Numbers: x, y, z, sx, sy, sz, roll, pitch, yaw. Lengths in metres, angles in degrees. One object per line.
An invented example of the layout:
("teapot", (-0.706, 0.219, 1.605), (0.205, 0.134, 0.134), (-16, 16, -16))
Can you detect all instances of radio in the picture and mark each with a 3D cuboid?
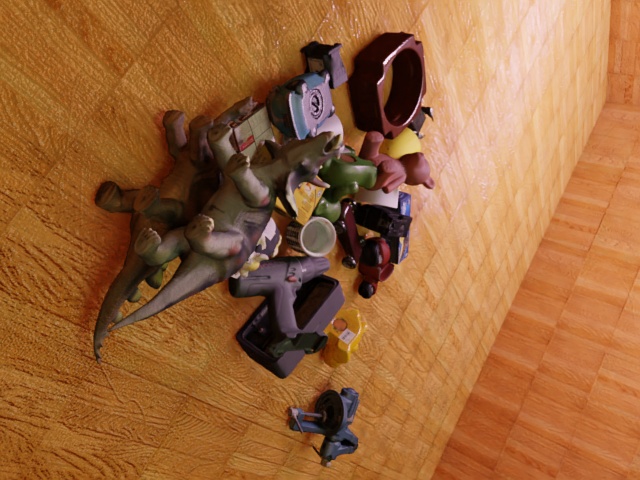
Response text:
("radio", (-0.061, 0.167, 1.142), (0.229, 0.131, 0.073), (-49, 141, -28))

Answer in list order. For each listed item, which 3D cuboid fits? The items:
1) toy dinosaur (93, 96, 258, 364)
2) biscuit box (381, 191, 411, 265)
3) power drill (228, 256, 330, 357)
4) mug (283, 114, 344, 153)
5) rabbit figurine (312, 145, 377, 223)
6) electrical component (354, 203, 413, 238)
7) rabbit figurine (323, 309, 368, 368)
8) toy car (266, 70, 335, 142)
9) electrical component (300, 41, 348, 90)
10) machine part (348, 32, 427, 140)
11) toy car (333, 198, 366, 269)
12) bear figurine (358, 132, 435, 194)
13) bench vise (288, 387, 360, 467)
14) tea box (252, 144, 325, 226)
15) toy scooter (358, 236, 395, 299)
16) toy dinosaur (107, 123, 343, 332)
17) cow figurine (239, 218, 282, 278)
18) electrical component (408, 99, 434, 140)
("toy dinosaur", (-0.233, -0.031, 0.825), (0.471, 0.105, 0.198), (-55, 147, -13))
("biscuit box", (0.208, -0.035, 1.478), (0.059, 0.063, 0.202), (-36, 134, -41))
("power drill", (-0.052, 0.118, 1.050), (0.232, 0.207, 0.086), (-1, 147, -29))
("mug", (-0.013, -0.196, 1.051), (0.107, 0.110, 0.080), (-24, 152, -35))
("rabbit figurine", (0.025, -0.100, 1.144), (0.159, 0.121, 0.170), (-18, 136, -46))
("electrical component", (0.164, -0.050, 1.361), (0.134, 0.115, 0.058), (0, 111, -55))
("rabbit figurine", (0.047, 0.255, 1.388), (0.162, 0.122, 0.173), (-51, 157, -41))
("toy car", (-0.044, -0.247, 0.973), (0.162, 0.103, 0.109), (-55, 142, -45))
("electrical component", (0.012, -0.318, 1.040), (0.048, 0.075, 0.119), (-44, 135, -32))
("machine part", (0.155, -0.348, 1.218), (0.201, 0.087, 0.200), (-46, 140, -28))
("toy car", (0.066, -0.012, 1.297), (0.201, 0.053, 0.089), (71, 33, -49))
("bear figurine", (0.183, -0.169, 1.217), (0.196, 0.120, 0.132), (-8, 153, -23))
("bench vise", (0.005, 0.492, 1.431), (0.240, 0.129, 0.223), (21, 99, -36))
("tea box", (-0.063, -0.102, 1.000), (0.098, 0.068, 0.169), (-61, 155, -6))
("toy scooter", (0.158, 0.061, 1.448), (0.135, 0.075, 0.183), (-30, 133, -43))
("toy dinosaur", (-0.132, -0.019, 0.783), (0.405, 0.131, 0.192), (-54, 143, -10))
("cow figurine", (-0.117, 0.012, 0.925), (0.098, 0.068, 0.167), (47, 27, -19))
("electrical component", (0.263, -0.316, 1.422), (0.102, 0.045, 0.078), (-60, 147, -13))
